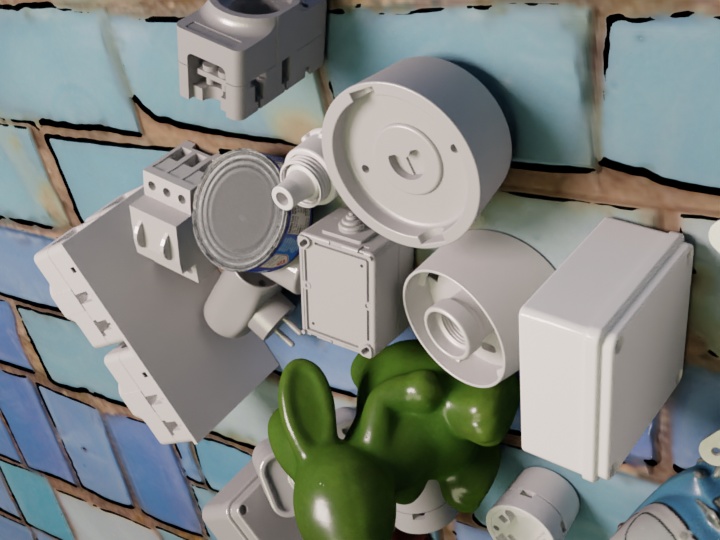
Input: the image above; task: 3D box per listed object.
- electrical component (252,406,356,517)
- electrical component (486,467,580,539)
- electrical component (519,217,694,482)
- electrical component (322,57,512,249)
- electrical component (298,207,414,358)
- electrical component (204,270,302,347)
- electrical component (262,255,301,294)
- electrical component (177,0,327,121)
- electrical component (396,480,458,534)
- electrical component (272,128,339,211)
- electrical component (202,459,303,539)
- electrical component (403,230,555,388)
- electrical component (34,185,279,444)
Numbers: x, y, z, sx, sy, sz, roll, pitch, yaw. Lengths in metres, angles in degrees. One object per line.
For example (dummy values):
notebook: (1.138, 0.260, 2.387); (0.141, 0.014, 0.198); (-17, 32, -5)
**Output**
electrical component: (-0.034, 0.149, 0.850); (0.059, 0.095, 0.053); (-162, 51, -77)
electrical component: (0.126, 0.176, 0.777); (0.055, 0.047, 0.055); (23, 134, 25)
electrical component: (0.140, 0.044, 0.611); (0.056, 0.109, 0.108); (19, 133, 32)
electrical component: (0.038, -0.074, 0.638); (0.108, 0.060, 0.108); (23, 134, 25)
electrical component: (0.000, 0.000, 0.737); (0.062, 0.061, 0.096); (18, 124, 29)
electrical component: (-0.076, 0.028, 0.832); (0.079, 0.044, 0.077); (42, 140, 5)
electrical component: (-0.061, -0.014, 0.789); (0.078, 0.040, 0.040); (30, 137, 19)
electrical component: (-0.064, -0.140, 0.650); (0.050, 0.089, 0.055); (27, 136, 22)
electrical component: (0.046, 0.169, 0.836); (0.055, 0.055, 0.047); (7, 123, 37)
electrical component: (-0.033, -0.061, 0.708); (0.048, 0.062, 0.048); (23, 134, 26)
electrical component: (-0.065, 0.195, 0.906); (0.057, 0.113, 0.078); (-22, 106, 51)
electrical component: (0.079, 0.026, 0.702); (0.099, 0.064, 0.099); (37, 147, 30)
electrical component: (-0.163, 0.036, 0.867); (0.060, 0.105, 0.186); (-16, 111, 46)
